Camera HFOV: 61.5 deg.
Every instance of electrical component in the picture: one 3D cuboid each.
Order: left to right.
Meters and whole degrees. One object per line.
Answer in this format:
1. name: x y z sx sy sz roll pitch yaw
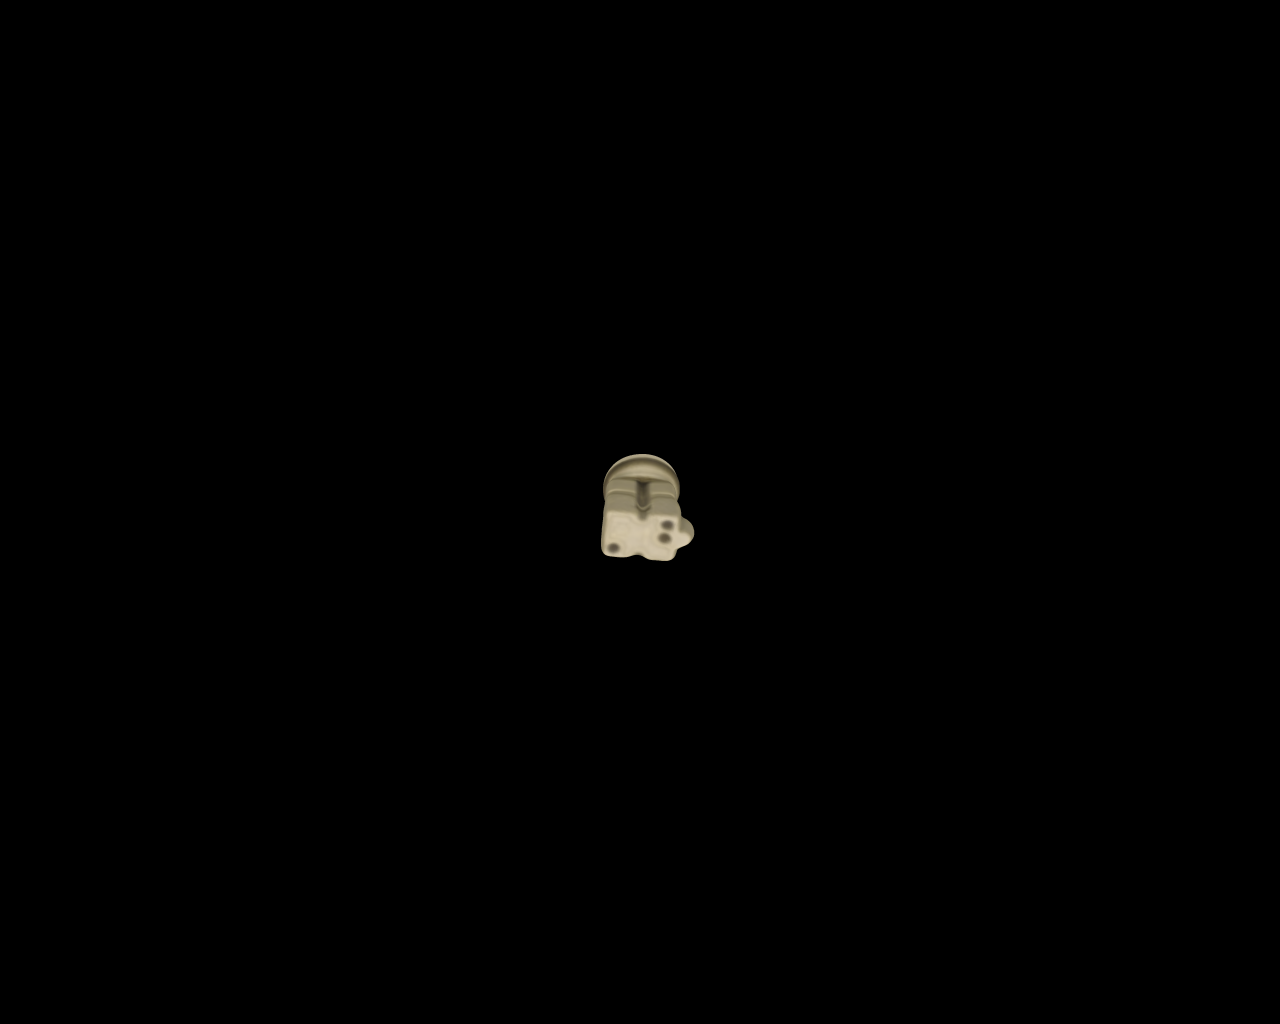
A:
1. electrical component: 0.001 -0.003 0.650 0.066 0.048 0.055 5 37 -4
